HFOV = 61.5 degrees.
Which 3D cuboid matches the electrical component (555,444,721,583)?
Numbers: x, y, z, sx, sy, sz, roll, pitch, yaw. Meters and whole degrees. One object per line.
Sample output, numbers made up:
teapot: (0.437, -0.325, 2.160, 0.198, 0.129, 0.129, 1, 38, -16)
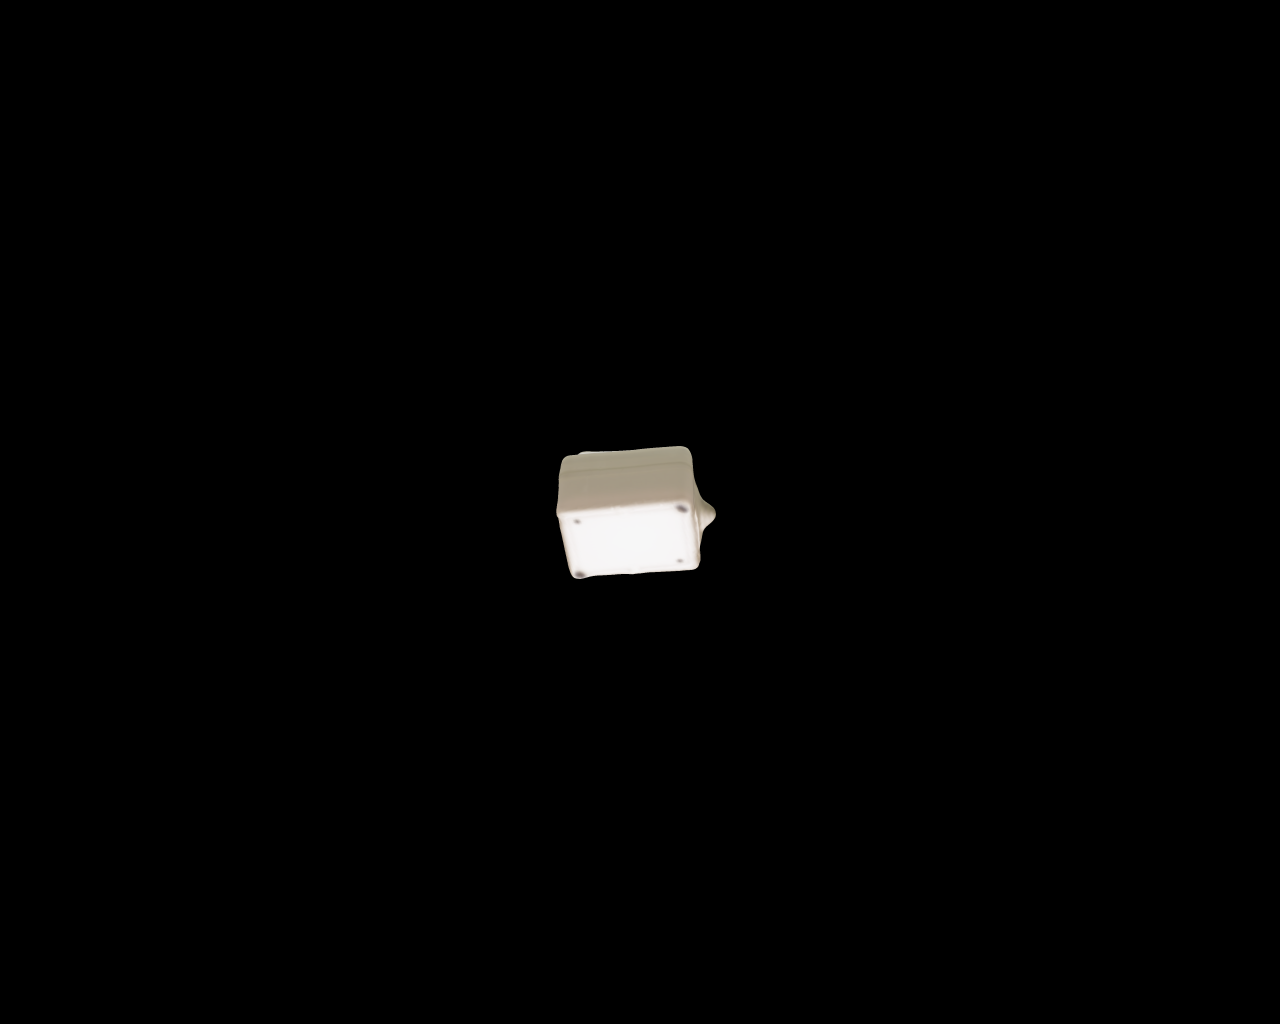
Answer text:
electrical component: (0.001, -0.003, 0.650, 0.096, 0.061, 0.061, -4, 44, 4)
